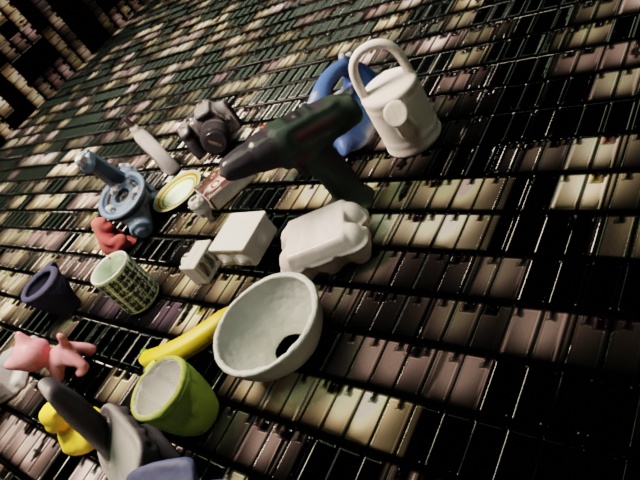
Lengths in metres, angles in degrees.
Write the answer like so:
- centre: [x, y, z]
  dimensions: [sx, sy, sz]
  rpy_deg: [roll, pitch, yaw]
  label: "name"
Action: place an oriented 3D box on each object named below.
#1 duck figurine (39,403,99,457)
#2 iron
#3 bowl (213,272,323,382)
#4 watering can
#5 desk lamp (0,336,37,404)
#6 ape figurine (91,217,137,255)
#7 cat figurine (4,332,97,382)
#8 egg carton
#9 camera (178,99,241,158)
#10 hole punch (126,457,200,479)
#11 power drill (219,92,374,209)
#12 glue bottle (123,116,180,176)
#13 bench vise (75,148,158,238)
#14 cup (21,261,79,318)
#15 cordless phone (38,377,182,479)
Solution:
- centre: [-0.385, 0.280, 0.877]
  dimensions: [0.104, 0.086, 0.077]
  rpy_deg: [-5, 47, 36]
  label: "duck figurine"
- centre: [0.044, -0.271, 1.075]
  dimensions: [0.118, 0.142, 0.258]
  rpy_deg: [-2, 49, 38]
  label: "iron"
- centre: [-0.058, 0.129, 0.781]
  dimensions: [0.167, 0.075, 0.167]
  rpy_deg: [-22, 39, 20]
  label: "bowl"
- centre: [0.120, -0.233, 0.926]
  dimensions: [0.101, 0.195, 0.172]
  rpy_deg: [-38, 36, -1]
  label: "watering can"
- centre: [-0.658, 0.223, 1.055]
  dimensions: [0.118, 0.214, 0.203]
  rpy_deg: [-28, 37, 13]
  label: "desk lamp"
- centre: [-0.460, -0.013, 1.252]
  dimensions: [0.076, 0.092, 0.077]
  rpy_deg: [-33, 37, 6]
  label: "ape figurine"
- centre: [-0.489, 0.202, 1.020]
  dimensions: [0.127, 0.118, 0.067]
  rpy_deg: [-24, 38, 17]
  label: "cat figurine"
- centre: [0.008, 0.003, 0.867]
  dimensions: [0.150, 0.070, 0.107]
  rpy_deg: [-23, 39, 19]
  label: "egg carton"
- centre: [-0.266, -0.258, 1.350]
  dimensions: [0.143, 0.101, 0.136]
  rpy_deg: [-29, 37, 11]
  label: "camera"
- centre: [-0.170, 0.315, 0.657]
  dimensions: [0.108, 0.091, 0.101]
  rpy_deg: [-22, 39, 20]
  label: "hole punch"
- centre: [-0.013, -0.109, 0.889]
  dimensions: [0.230, 0.209, 0.075]
  rpy_deg: [-40, 36, -4]
  label: "power drill"
- centre: [-0.412, -0.230, 1.380]
  dimensions: [0.037, 0.174, 0.077]
  rpy_deg: [-48, 38, -14]
  label: "glue bottle"
- centre: [-0.454, -0.122, 1.256]
  dimensions: [0.121, 0.220, 0.206]
  rpy_deg: [-42, 37, -7]
  label: "bench vise"
- centre: [-0.548, 0.107, 1.191]
  dimensions: [0.091, 0.095, 0.117]
  rpy_deg: [-25, 38, 16]
  label: "cup"
- centre: [-0.282, 0.255, 0.736]
  dimensions: [0.147, 0.186, 0.094]
  rpy_deg: [14, 60, 47]
  label: "cordless phone"
